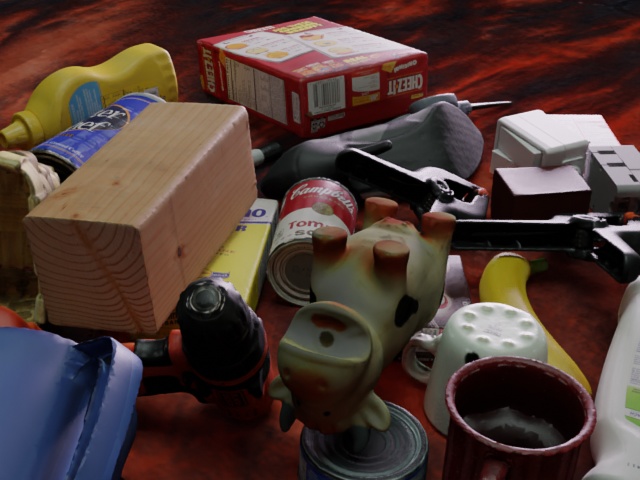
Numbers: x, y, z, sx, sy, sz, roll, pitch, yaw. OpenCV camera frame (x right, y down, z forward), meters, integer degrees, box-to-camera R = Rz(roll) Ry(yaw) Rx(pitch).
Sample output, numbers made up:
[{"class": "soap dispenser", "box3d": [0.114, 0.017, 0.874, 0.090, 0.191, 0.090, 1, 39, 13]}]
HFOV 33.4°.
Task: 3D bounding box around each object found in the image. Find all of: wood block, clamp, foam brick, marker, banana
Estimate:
[{"class": "wood block", "box3d": [-0.128, -0.025, 0.821, 0.090, 0.091, 0.205, 5, 31, 17]}, {"class": "clamp", "box3d": [0.213, -0.003, 0.902, 0.165, 0.036, 0.209, 11, 13, 30]}, {"class": "foam brick", "box3d": [0.202, -0.034, 0.985, 0.078, 0.051, 0.053, -3, 33, -9]}, {"class": "marker", "box3d": [-0.085, -0.074, 1.058, 0.120, 0.020, 0.020, -23, 40, -36]}, {"class": "clamp", "box3d": [0.100, -0.028, 0.938, 0.171, 0.039, 0.120, 4, 46, -42]}, {"class": "banana", "box3d": [0.163, 0.059, 0.843, 0.069, 0.037, 0.197, 2, 31, 0]}]

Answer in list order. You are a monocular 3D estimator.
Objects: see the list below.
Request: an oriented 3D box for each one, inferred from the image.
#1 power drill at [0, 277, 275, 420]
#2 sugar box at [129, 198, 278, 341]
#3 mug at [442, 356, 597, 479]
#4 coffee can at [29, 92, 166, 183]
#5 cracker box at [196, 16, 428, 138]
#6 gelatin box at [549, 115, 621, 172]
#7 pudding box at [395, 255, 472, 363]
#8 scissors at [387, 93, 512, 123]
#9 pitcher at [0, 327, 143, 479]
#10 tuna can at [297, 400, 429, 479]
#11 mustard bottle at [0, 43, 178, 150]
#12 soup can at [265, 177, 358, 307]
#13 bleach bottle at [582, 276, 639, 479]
[{"class": "power drill", "box3d": [-0.125, 0.073, 0.686, 0.187, 0.184, 0.057, 1, 63, 5]}, {"class": "sugar box", "box3d": [-0.091, 0.020, 0.879, 0.093, 0.048, 0.176, 4, 33, 4]}, {"class": "mug", "box3d": [0.117, 0.139, 0.666, 0.093, 0.081, 0.117, 14, 33, 17]}, {"class": "coffee can", "box3d": [-0.189, -0.059, 0.945, 0.103, 0.103, 0.140, 18, 35, 23]}, {"class": "cracker box", "box3d": [-0.011, -0.182, 1.168, 0.163, 0.072, 0.214, -18, 29, -30]}, {"class": "gelatin box", "box3d": [0.269, -0.101, 1.119, 0.073, 0.030, 0.089, -1, 32, -4]}, {"class": "pudding box", "box3d": [0.073, 0.052, 0.846, 0.090, 0.039, 0.113, 1, 32, -2]}, {"class": "scissors", "box3d": [0.136, -0.136, 1.167, 0.096, 0.016, 0.201, -24, -8, 28]}, {"class": "pitcher", "box3d": [-0.172, 0.162, 0.553, 0.145, 0.149, 0.243, 2, 35, -1]}, {"class": "tuna can", "box3d": [0.028, 0.142, 0.700, 0.086, 0.034, 0.086, 2, 32, -1]}, {"class": "mustard bottle", "box3d": [-0.231, -0.127, 1.059, 0.058, 0.096, 0.191, 29, 40, 35]}, {"class": "soup can", "box3d": [-0.006, 0.001, 0.895, 0.068, 0.068, 0.102, 5, 32, 4]}, {"class": "bleach bottle", "box3d": [0.226, 0.121, 0.726, 0.103, 0.068, 0.250, 16, 36, 23]}]
